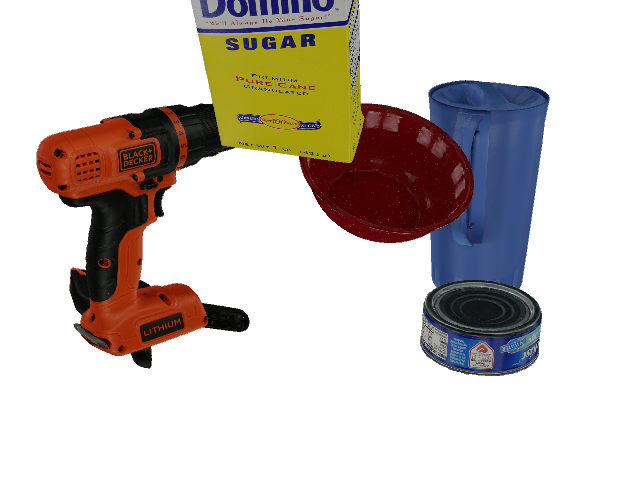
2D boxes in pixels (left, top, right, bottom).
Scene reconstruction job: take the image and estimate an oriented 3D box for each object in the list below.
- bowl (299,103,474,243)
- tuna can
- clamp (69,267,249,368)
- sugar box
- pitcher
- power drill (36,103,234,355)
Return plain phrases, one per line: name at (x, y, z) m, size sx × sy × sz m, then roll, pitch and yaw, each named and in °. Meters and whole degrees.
bowl at (0.055, -0.051, 0.971) m, size 0.162 × 0.162 × 0.055 m, roll 0°, pitch -41°, yaw -15°
tuna can at (0.115, 0.061, 0.767) m, size 0.086 × 0.034 × 0.086 m, roll 1°, pitch 25°, yaw 0°
clamp at (-0.205, 0.078, 1.160) m, size 0.210 × 0.036 × 0.164 m, roll 18°, pitch 20°, yaw 25°
sugar box at (-0.023, -0.117, 0.640) m, size 0.093 × 0.048 × 0.176 m, roll 8°, pitch -28°, yaw 9°
pitcher at (0.182, -0.054, 1.222) m, size 0.149 × 0.243 × 0.145 m, roll -9°, pitch 24°, yaw -21°
power drill at (-0.134, -0.014, 0.859) m, size 0.184 × 0.188 × 0.057 m, roll -17°, pitch 26°, yaw -37°
